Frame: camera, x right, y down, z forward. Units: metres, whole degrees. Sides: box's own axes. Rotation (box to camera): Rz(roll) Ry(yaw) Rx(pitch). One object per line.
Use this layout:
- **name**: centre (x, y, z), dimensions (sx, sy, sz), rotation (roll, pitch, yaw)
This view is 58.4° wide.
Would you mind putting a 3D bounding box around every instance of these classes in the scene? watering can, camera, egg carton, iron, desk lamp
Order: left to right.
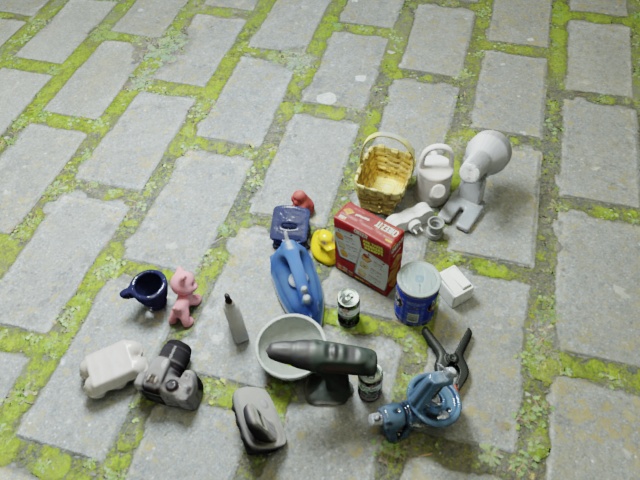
- **egg carton**: centre (-0.477, 0.298, 1.328), dimensions (0.150, 0.069, 0.107), rotation (-24, 55, -15)
- **camera**: centre (-0.332, 0.298, 1.302), dimensions (0.143, 0.101, 0.137), rotation (11, 54, 11)
- **iron**: centre (-0.050, 0.105, 1.411), dimensions (0.119, 0.141, 0.258), rotation (-16, 54, -9)
- **watering can**: centre (0.321, -0.184, 1.582), dimensions (0.101, 0.194, 0.172), rotation (-17, 54, -10)
- **desk lamp**: centre (0.421, -0.165, 1.551), dimensions (0.117, 0.214, 0.203), rotation (27, 58, 21)

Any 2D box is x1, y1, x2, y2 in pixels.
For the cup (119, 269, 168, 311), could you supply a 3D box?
- **cup**: centre (-0.431, 0.139, 1.431), dimensions (0.118, 0.095, 0.091), rotation (-17, 54, -10)

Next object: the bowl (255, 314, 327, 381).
- **bowl**: centre (-0.064, 0.261, 1.335), dimensions (0.167, 0.075, 0.167), rotation (-1, 53, 2)

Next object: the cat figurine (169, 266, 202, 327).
- **cat figurine**: centre (-0.341, 0.133, 1.417), dimensions (0.067, 0.118, 0.128), rotation (6, 53, 7)

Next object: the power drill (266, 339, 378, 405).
- **power drill**: centre (0.007, 0.281, 1.232), dimensions (0.229, 0.208, 0.075), rotation (-1, 53, 2)

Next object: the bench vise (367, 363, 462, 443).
- **bench vise**: centre (0.208, 0.341, 1.171), dimensions (0.208, 0.220, 0.121), rotation (-30, 57, -19)

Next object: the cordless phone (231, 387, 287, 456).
- **cordless phone**: centre (-0.136, 0.359, 1.194), dimensions (0.094, 0.185, 0.147), rotation (-22, 55, -14)

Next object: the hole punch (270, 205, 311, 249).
- **hole punch**: centre (-0.078, -0.032, 1.548), dimensions (0.108, 0.091, 0.101), rotation (5, 53, 6)

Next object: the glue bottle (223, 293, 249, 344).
- **glue bottle**: centre (-0.205, 0.173, 1.346), dimensions (0.037, 0.173, 0.078), rotation (-22, 55, -13)

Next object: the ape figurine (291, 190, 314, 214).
- **ape figurine**: centre (-0.055, -0.106, 1.603), dimensions (0.076, 0.092, 0.078), rotation (4, 53, 6)

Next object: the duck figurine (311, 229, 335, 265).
- **duck figurine**: centre (0.014, 0.005, 1.519), dimensions (0.077, 0.086, 0.104), rotation (-22, 55, -14)
